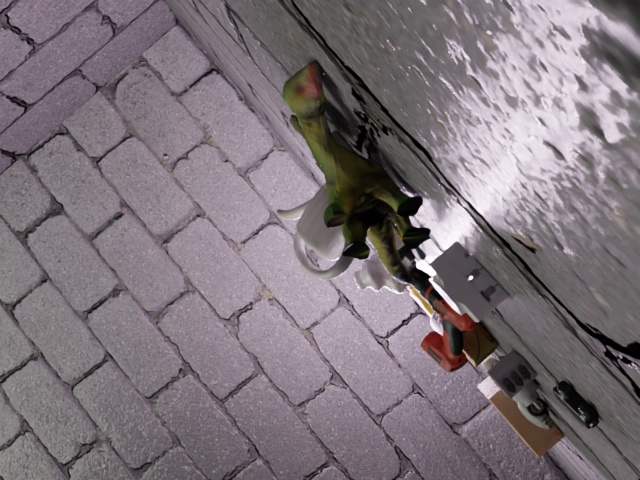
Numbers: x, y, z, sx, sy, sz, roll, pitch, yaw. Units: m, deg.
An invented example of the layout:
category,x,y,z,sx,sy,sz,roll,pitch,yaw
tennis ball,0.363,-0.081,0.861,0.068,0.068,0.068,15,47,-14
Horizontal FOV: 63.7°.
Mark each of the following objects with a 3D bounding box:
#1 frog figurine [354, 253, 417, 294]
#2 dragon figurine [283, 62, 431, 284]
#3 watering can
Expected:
category,x,y,z,sx,sy,sz,roll,pitch,yaw
frog figurine,0.178,0.092,1.383,0.139,0.159,0.121,50,-178,30
dragon figurine,0.041,-0.087,0.736,0.247,0.122,0.403,62,-179,29
watering can,0.003,-0.058,1.147,0.103,0.222,0.354,27,-166,-34
